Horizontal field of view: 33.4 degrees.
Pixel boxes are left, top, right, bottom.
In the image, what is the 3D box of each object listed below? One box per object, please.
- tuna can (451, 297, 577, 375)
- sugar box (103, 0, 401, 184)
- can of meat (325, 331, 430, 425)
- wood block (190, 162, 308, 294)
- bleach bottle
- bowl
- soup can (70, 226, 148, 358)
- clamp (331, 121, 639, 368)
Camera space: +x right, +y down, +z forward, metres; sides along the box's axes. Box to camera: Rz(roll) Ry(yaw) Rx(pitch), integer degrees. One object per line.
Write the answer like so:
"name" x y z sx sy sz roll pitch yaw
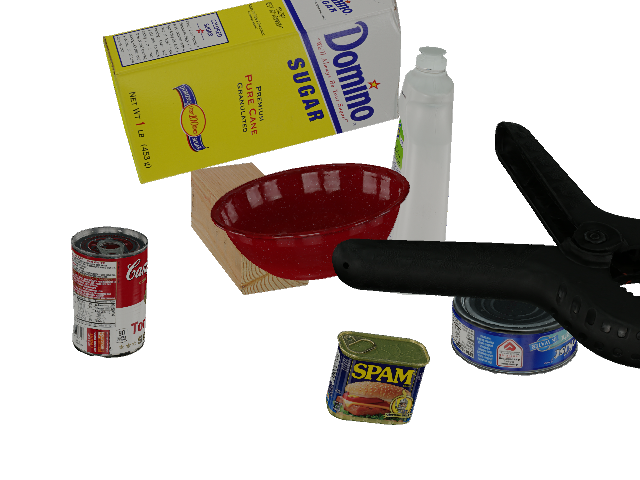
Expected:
"tuna can" 0.132 0.055 0.725 0.086 0.034 0.086 -3 25 1
"sugar box" -0.038 -0.100 0.665 0.176 0.048 0.093 -14 -40 -7
"can of meat" 0.061 0.154 1.186 0.102 0.084 0.057 8 22 -11
"wood block" -0.093 -0.020 1.363 0.090 0.090 0.206 -8 27 -22
"bleach bottle" 0.105 -0.075 1.120 0.068 0.251 0.102 0 26 -8
"bowl" -0.005 -0.011 0.865 0.162 0.055 0.162 -8 22 3
"soup can" -0.192 0.047 0.967 0.068 0.102 0.068 4 21 -2
"clamp" 0.122 0.015 0.522 0.164 0.036 0.210 -31 47 -33
